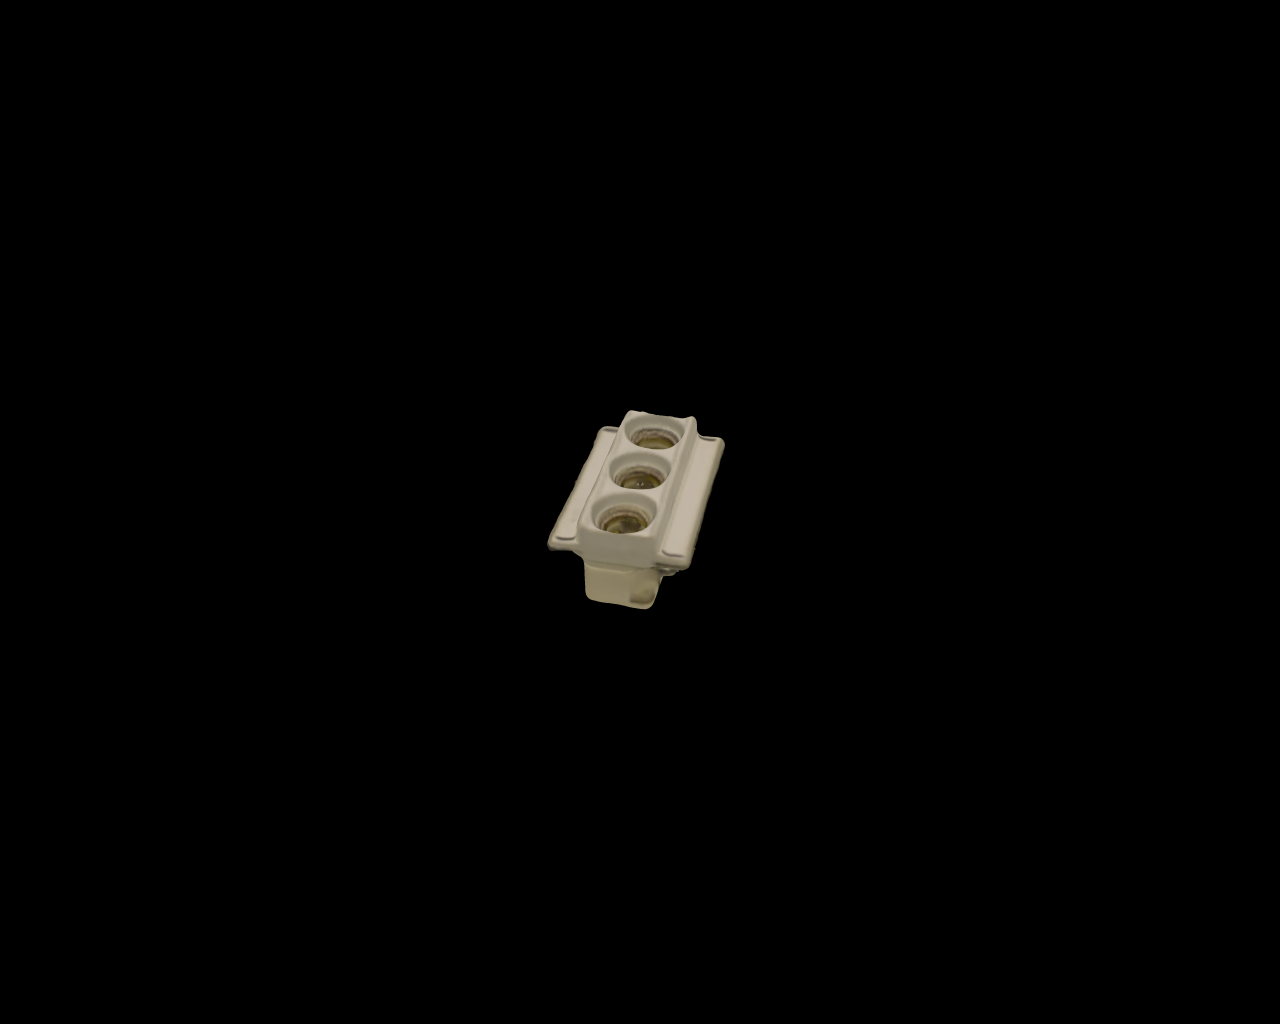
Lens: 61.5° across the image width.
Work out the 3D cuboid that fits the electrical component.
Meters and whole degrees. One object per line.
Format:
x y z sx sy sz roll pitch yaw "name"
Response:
0.001 -0.003 0.650 0.079 0.063 0.121 8 40 10 "electrical component"
